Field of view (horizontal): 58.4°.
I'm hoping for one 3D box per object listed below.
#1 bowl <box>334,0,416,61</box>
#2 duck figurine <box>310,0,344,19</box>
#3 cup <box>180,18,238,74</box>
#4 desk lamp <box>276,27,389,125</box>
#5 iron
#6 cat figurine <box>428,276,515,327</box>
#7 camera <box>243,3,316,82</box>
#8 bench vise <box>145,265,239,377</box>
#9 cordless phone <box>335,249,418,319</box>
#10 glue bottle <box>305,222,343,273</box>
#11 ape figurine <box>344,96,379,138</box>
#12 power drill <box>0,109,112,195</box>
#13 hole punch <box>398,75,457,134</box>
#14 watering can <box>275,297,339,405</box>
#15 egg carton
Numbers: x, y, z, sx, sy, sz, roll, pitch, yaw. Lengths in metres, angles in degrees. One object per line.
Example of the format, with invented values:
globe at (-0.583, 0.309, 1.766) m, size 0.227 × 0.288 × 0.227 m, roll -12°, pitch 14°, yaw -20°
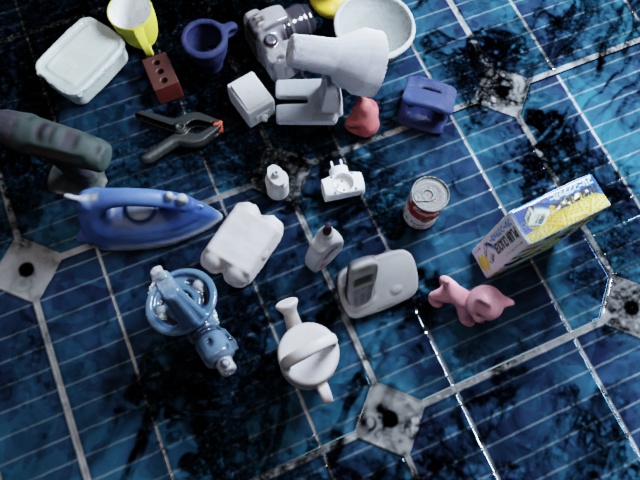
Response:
bowl at (0.109, -0.425, 1.185) m, size 0.167 × 0.075 × 0.167 m, roll 1°, pitch 72°, yaw -2°
duck figurine at (0.028, -0.523, 1.207) m, size 0.104 × 0.086 × 0.077 m, roll 31°, pitch 74°, yaw 8°
cup at (-0.214, -0.385, 1.148) m, size 0.118 × 0.095 × 0.091 m, roll -33°, pitch 76°, yaw -12°
desk lamp at (0.015, -0.305, 1.070) m, size 0.203 × 0.213 × 0.118 m, roll -2°, pitch 72°, yaw -3°
iron at (-0.310, -0.058, 1.014) m, size 0.258 × 0.141 × 0.118 m, roll -4°, pitch 72°, yaw -4°
cat figurine at (0.264, 0.102, 1.000) m, size 0.127 × 0.118 × 0.067 m, roll 29°, pitch 73°, yaw 7°
camera at (-0.071, -0.420, 1.162) m, size 0.137 × 0.101 × 0.143 m, roll -28°, pitch 75°, yaw -11°
bench vise at (-0.198, 0.116, 0.922) m, size 0.207 × 0.220 × 0.121 m, roll 34°, pitch 74°, yaw 9°
cordless phone at (0.102, 0.060, 0.971) m, size 0.147 × 0.185 × 0.094 m, roll -22°, pitch 74°, yaw -9°
glue bottle at (0.009, 0.004, 0.991) m, size 0.037 × 0.173 × 0.078 m, roll 42°, pitch 75°, yaw 11°
ape figurine at (0.084, -0.247, 1.118) m, size 0.078 × 0.092 × 0.076 m, roll -25°, pitch 75°, yaw -10°
power drill at (-0.468, -0.149, 1.002) m, size 0.229 × 0.208 × 0.075 m, roll 11°, pitch 72°, yaw 2°
hole punch at (0.212, -0.280, 1.134) m, size 0.108 × 0.091 × 0.101 m, roll 16°, pitch 72°, yaw 3°
watering can at (-0.024, 0.179, 0.923) m, size 0.172 × 0.194 × 0.101 m, roll 43°, pitch 76°, yaw 11°
egg carton at (-0.139, 0.008, 1.038) m, size 0.107 × 0.069 × 0.150 m, roll 29°, pitch 73°, yaw 7°
